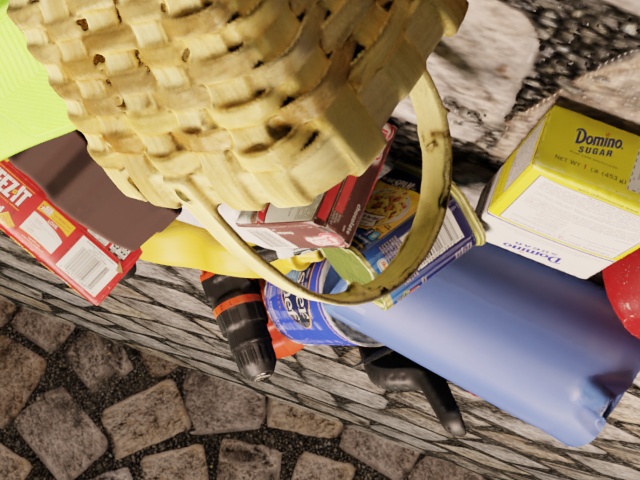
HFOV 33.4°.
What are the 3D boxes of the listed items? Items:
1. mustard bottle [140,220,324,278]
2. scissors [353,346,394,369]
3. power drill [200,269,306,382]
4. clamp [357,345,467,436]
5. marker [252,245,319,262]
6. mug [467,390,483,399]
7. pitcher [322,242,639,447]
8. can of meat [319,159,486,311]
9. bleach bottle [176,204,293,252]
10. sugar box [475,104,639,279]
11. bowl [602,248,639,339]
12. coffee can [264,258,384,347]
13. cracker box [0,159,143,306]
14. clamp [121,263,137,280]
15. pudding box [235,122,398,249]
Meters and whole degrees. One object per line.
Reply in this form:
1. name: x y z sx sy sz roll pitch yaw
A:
1. mustard bottle: -0.075 -0.002 0.992 0.192 0.058 0.096 9 -153 35
2. scissors: 0.109 0.087 1.006 0.096 0.016 0.201 -4 -169 23
3. power drill: -0.067 0.074 1.138 0.057 0.184 0.187 -22 160 7
4. clamp: 0.105 0.122 0.997 0.210 0.164 0.036 4 114 42
5. marker: -0.006 0.001 0.919 0.121 0.020 0.020 -15 160 6
6. mug: 0.196 0.118 1.081 0.081 0.093 0.117 24 -163 -32
7. pitcher: 0.129 0.056 0.870 0.242 0.145 0.149 26 152 -7
8. can of meat: 0.051 -0.004 0.738 0.057 0.084 0.102 59 169 -24
9. bleach bottle: -0.130 -0.050 0.942 0.251 0.068 0.102 12 163 38
10. sugar box: 0.158 -0.024 0.667 0.093 0.048 0.176 21 170 0
11. bowl: 0.267 0.046 0.754 0.162 0.055 0.162 19 165 5
12. coffee can: 0.019 0.050 1.017 0.102 0.103 0.140 26 165 -20
13. cracker box: -0.259 -0.041 0.970 0.164 0.072 0.214 44 174 -25
14. clamp: -0.234 -0.020 1.176 0.120 0.039 0.171 58 -178 -8
15. pudding box: -0.005 -0.041 0.738 0.039 0.090 0.114 32 163 -29
